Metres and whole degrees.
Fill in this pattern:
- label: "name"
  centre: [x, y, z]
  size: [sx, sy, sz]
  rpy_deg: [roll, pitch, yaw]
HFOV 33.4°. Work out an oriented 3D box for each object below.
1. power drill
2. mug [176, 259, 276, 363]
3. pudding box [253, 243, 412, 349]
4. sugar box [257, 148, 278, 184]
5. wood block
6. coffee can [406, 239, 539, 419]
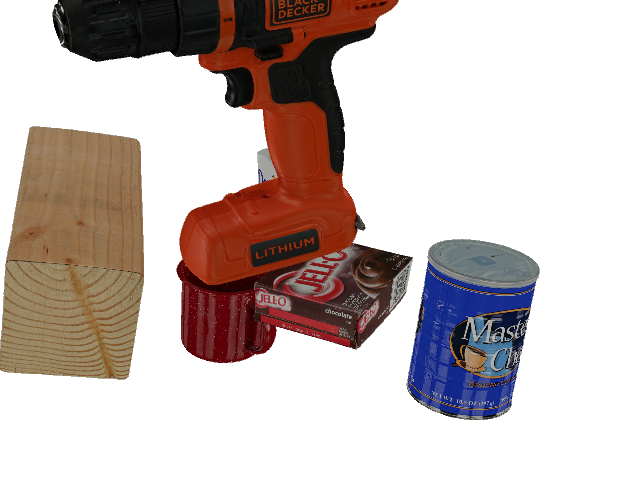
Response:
- label: "power drill"
  centre: [-0.044, -0.068, 0.577]
  size: [0.184, 0.188, 0.057]
  rpy_deg: [-14, 39, -19]
- label: "mug"
  centre: [-0.084, 0.068, 1.022]
  size: [0.117, 0.081, 0.093]
  rpy_deg: [27, 33, 37]
- label: "pudding box"
  centre: [0.011, 0.038, 0.846]
  size: [0.090, 0.039, 0.113]
  rpy_deg: [15, 25, 21]
- label: "sugar box"
  centre: [-0.041, -0.016, 1.274]
  size: [0.048, 0.176, 0.093]
  rpy_deg: [-12, 25, -20]
- label: "wood block"
  centre: [-0.182, 0.002, 0.794]
  size: [0.090, 0.091, 0.206]
  rpy_deg: [6, 29, -14]
- label: "coffee can"
  centre: [0.141, 0.082, 1.003]
  size: [0.103, 0.140, 0.103]
  rpy_deg: [6, 20, -3]
